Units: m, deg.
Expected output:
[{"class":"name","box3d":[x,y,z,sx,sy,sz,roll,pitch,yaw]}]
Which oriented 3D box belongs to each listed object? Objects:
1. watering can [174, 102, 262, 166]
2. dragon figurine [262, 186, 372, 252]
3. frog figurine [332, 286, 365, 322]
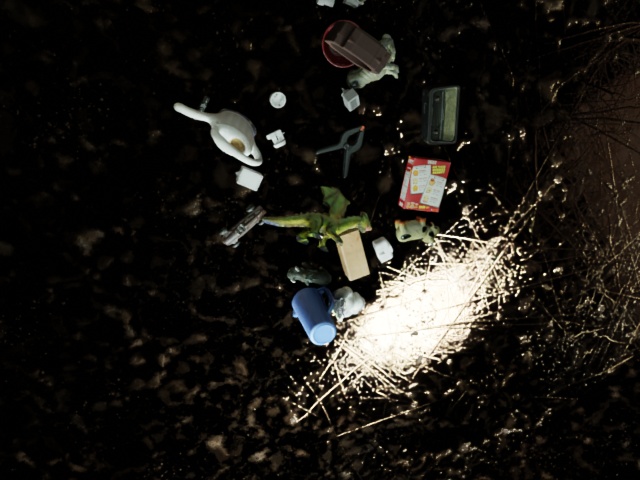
[{"class":"watering can","box3d":[-0.331,-0.386,1.761,0.344,0.103,0.229,37,25,-23]},{"class":"dragon figurine","box3d":[0.006,-0.101,1.999,0.410,0.247,0.120,22,-24,0]},{"class":"frog figurine","box3d":[0.118,0.260,2.186,0.123,0.136,0.161,6,18,40]}]
